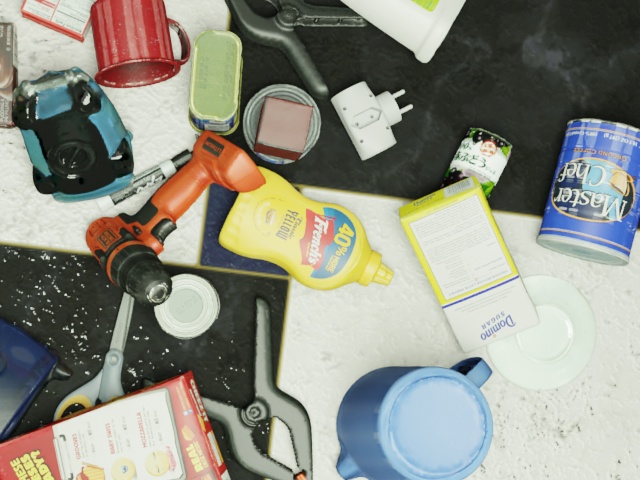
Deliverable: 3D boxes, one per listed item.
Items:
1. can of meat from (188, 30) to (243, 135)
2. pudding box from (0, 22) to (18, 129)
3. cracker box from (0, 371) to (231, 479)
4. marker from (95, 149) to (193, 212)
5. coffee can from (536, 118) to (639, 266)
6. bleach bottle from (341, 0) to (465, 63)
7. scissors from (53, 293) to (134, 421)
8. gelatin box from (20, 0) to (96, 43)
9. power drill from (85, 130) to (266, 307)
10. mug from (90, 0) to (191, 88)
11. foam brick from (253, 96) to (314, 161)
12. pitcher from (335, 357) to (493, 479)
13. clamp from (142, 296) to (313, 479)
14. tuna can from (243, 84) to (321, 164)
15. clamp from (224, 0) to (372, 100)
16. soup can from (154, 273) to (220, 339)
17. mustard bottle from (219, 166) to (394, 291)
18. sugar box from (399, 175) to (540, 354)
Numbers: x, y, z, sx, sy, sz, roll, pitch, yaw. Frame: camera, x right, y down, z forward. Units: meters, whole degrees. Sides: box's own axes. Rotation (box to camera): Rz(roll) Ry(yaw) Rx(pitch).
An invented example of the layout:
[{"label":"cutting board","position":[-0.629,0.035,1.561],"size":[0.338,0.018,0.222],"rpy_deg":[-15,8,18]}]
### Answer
[{"label":"can of meat","position":[-0.113,-0.170,1.154],"size":[0.057,0.084,0.102],"rpy_deg":[4,87,-5]},{"label":"pudding box","position":[-0.373,-0.178,1.151],"size":[0.090,0.039,0.113],"rpy_deg":[1,87,-5]},{"label":"cracker box","position":[-0.207,0.250,1.109],"size":[0.213,0.072,0.164],"rpy_deg":[-21,88,2]},{"label":"marker","position":[-0.190,-0.067,1.174],"size":[0.121,0.020,0.020],"rpy_deg":[-29,90,-7]},{"label":"coffee can","position":[0.306,-0.052,1.179],"size":[0.102,0.103,0.140],"rpy_deg":[16,85,-5]},{"label":"bleach bottle","position":[0.037,-0.302,1.177],"size":[0.251,0.068,0.102],"rpy_deg":[31,55,-2]},{"label":"scissors","position":[-0.243,0.138,1.159],"size":[0.096,0.016,0.202],"rpy_deg":[-3,87,-5]},{"label":"gelatin box","position":[-0.277,-0.271,1.171],"size":[0.073,0.030,0.089],"rpy_deg":[23,85,-5]},{"label":"power drill","position":[-0.148,-0.024,1.102],"size":[0.187,0.185,0.057],"rpy_deg":[-42,125,-9]},{"label":"mug","position":[-0.192,-0.217,1.153],"size":[0.117,0.093,0.081],"rpy_deg":[-5,81,-36]},{"label":"foam brick","position":[-0.040,-0.116,1.126],"size":[0.051,0.078,0.053],"rpy_deg":[12,88,-6]},{"label":"pitcher","position":[0.102,0.181,1.077],"size":[0.145,0.243,0.149],"rpy_deg":[8,79,-4]},{"label":"clamp","position":[-0.067,0.177,1.164],"size":[0.164,0.036,0.210],"rpy_deg":[-43,89,-5]},{"label":"tuna can","position":[-0.043,-0.128,1.183],"size":[0.086,0.034,0.086],"rpy_deg":[0,87,-6]},{"label":"clamp","position":[-0.036,-0.232,1.184],"size":[0.171,0.039,0.120],"rpy_deg":[21,67,-2]},{"label":"soup can","position":[-0.140,0.069,1.129],"size":[0.068,0.102,0.068],"rpy_deg":[0,87,-5]},{"label":"mustard bottle","position":[-0.008,0.001,1.168],"size":[0.191,0.058,0.096],"rpy_deg":[26,80,-4]},{"label":"sugar box","position":[0.162,0.028,1.157],"size":[0.093,0.048,0.176],"rpy_deg":[-23,111,11]}]
